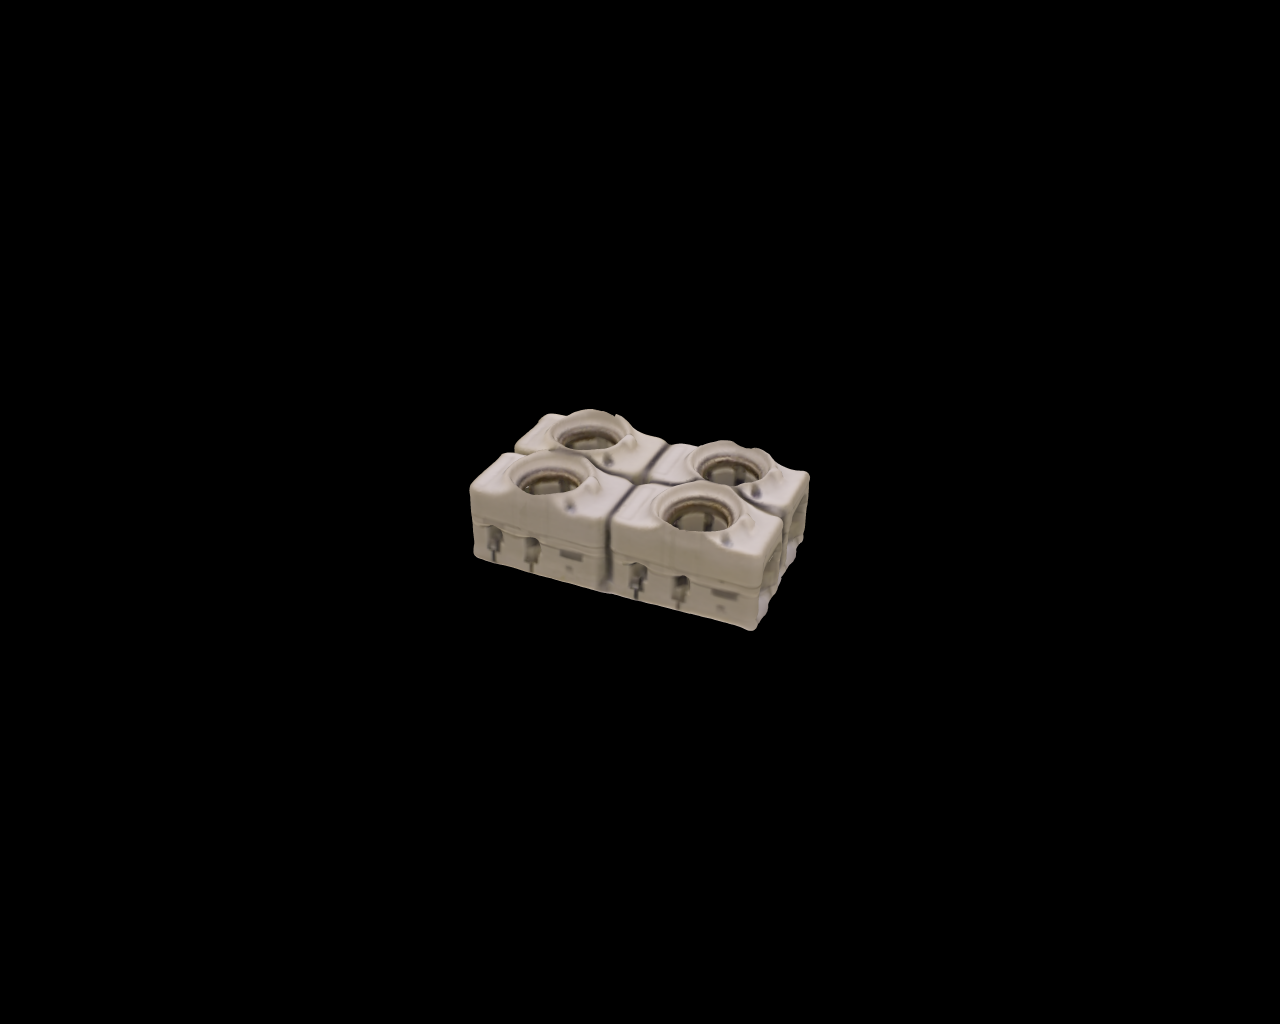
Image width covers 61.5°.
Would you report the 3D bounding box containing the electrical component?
[{"bbox_3d":[0.001,-0.003,0.650,0.186,0.060,0.106,14,36,20],"label":"electrical component"}]
